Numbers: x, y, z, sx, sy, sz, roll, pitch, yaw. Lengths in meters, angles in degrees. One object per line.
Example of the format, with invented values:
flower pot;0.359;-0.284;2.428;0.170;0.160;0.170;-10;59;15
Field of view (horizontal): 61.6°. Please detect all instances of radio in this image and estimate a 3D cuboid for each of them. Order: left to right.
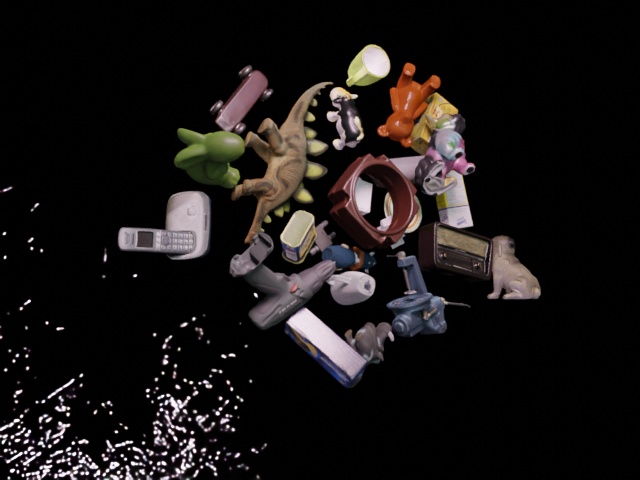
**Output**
radio;0.386;0.040;1.524;0.229;0.073;0.131;15;73;-27

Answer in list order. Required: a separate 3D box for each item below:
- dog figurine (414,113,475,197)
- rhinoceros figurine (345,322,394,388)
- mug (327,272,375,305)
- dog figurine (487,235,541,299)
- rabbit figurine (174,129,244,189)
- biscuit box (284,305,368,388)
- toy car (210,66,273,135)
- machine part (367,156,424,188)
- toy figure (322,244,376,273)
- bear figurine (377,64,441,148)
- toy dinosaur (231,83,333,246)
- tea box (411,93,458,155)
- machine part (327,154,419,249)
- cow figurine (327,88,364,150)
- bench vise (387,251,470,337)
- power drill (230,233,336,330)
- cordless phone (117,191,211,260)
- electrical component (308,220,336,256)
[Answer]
dog figurine;0.317;-0.244;1.442;0.108;0.191;0.219;34;30;-36
rhinoceros figurine;0.109;0.272;1.316;0.112;0.073;0.190;48;61;-12
mug;0.077;0.108;1.311;0.109;0.107;0.081;32;64;-23
dog figurine;0.571;0.078;1.574;0.121;0.172;0.190;3;85;-41
rabbit figurine;-0.231;-0.194;1.155;0.159;0.170;0.121;8;76;-30
biscuit box;0.011;0.243;1.224;0.203;0.059;0.063;40;58;14
toy car;-0.188;-0.328;1.277;0.089;0.053;0.202;45;57;-27
machine part;0.230;-0.189;1.479;0.243;0.079;0.079;-11;86;-30
toy figure;0.076;0.044;1.350;0.154;0.064;0.058;9;42;-39
bear figurine;0.242;-0.368;1.497;0.120;0.132;0.196;25;62;-6
toy dinosaur;-0.082;-0.201;1.289;0.198;0.105;0.471;24;78;-32
tea box;0.330;-0.331;1.571;0.098;0.068;0.169;33;64;-22
machine part;0.136;-0.094;1.325;0.201;0.087;0.201;44;62;-13
cow figurine;0.069;-0.327;1.402;0.068;0.098;0.167;-9;85;-25
bench vise;0.256;0.141;1.405;0.223;0.129;0.240;-18;93;-34
power drill;-0.089;0.076;1.187;0.232;0.086;0.207;-43;136;-8
cordless phone;-0.324;-0.033;1.123;0.184;0.089;0.146;4;78;-25
electrical component;-0.003;-0.004;1.337;0.094;0.021;0.063;-41;101;-29
